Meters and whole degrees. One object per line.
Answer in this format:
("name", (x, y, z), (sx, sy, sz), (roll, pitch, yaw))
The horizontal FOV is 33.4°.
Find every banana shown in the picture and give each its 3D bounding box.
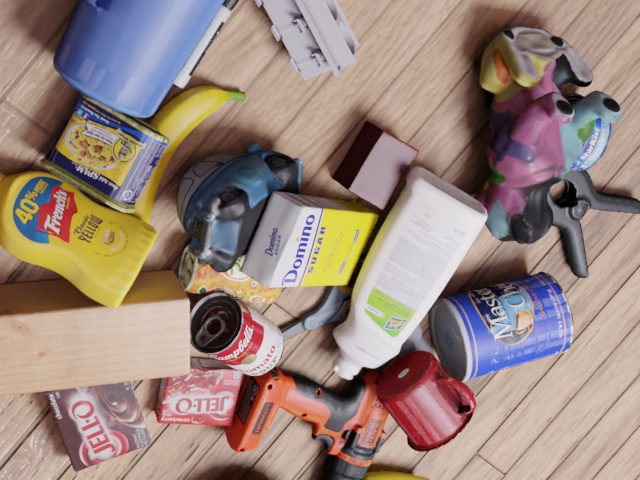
("banana", (-0.157, -0.089, 1.102), (0.069, 0.037, 0.198), (36, 95, -26))

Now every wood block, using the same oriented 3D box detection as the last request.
("wood block", (-0.245, 0.095, 1.110), (0.205, 0.091, 0.090), (-5, 111, -19))

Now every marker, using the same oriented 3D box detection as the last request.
("marker", (-0.114, -0.209, 1.082), (0.020, 0.020, 0.121), (31, 97, -27))

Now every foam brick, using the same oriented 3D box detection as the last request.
("foam brick", (0.061, -0.083, 1.176), (0.053, 0.051, 0.078), (29, 98, -26))

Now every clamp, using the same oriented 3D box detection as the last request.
("clamp", (0.305, -0.031, 1.292), (0.171, 0.039, 0.120), (30, 92, -23))

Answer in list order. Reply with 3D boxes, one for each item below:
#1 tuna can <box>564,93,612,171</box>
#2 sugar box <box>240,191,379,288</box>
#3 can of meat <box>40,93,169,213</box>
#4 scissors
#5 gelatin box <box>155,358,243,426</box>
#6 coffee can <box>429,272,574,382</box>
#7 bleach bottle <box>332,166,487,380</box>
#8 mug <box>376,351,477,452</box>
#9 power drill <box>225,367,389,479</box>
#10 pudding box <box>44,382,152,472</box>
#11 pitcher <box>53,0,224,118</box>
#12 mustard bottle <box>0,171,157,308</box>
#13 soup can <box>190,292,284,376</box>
("tuna can", (0.294, -0.123, 1.226), (0.033, 0.086, 0.086), (12, 105, -25))
("sugar box", (-0.007, 0.002, 1.133), (0.176, 0.048, 0.093), (-1, 117, -63))
("can of meat", (-0.211, -0.088, 1.055), (0.102, 0.057, 0.084), (30, 96, 8))
("scissors", (-0.006, 0.075, 1.232), (0.201, 0.016, 0.096), (-12, 112, -16))
("gelatin box", (-0.137, 0.173, 1.213), (0.089, 0.030, 0.073), (7, 107, -22))
("coffee can", (0.215, 0.103, 1.273), (0.140, 0.103, 0.103), (-13, 114, -15))
("bleach bottle", (0.081, 0.048, 1.200), (0.102, 0.068, 0.251), (31, 108, -3))
("mug", (0.126, 0.181, 1.222), (0.081, 0.117, 0.093), (52, 52, -19))
("power drill", (-0.013, 0.228, 1.265), (0.187, 0.057, 0.184), (17, 99, -28))
("pudding box", (-0.245, 0.190, 1.175), (0.090, 0.039, 0.113), (-19, 115, -12))
("pitcher", (-0.156, -0.244, 0.991), (0.149, 0.145, 0.243), (28, 101, -12))
("mustard bottle", (-0.264, -0.015, 1.057), (0.191, 0.096, 0.058), (29, 141, -9))
("soup can", (-0.090, 0.104, 1.161), (0.068, 0.069, 0.102), (-47, 147, 2))
